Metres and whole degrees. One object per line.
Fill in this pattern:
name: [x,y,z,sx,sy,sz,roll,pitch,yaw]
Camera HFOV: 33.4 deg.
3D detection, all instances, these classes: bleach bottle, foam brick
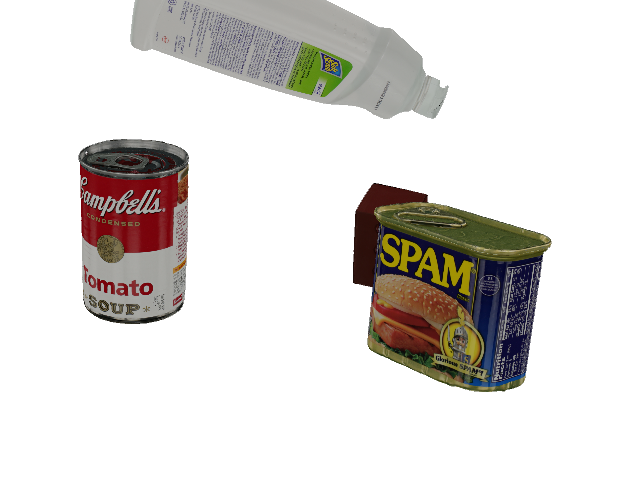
bleach bottle: [-0.022,-0.153,0.850,0.251,0.068,0.103,22,-30,-3]
foam brick: [0.062,-0.002,0.947,0.053,0.078,0.051,12,33,18]

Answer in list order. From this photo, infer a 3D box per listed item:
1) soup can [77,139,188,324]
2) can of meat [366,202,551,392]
soup can: [-0.119,-0.006,0.682,0.068,0.102,0.068,4,23,-2]
can of meat: [0.074,0.031,0.606,0.057,0.084,0.102,-9,21,-41]
